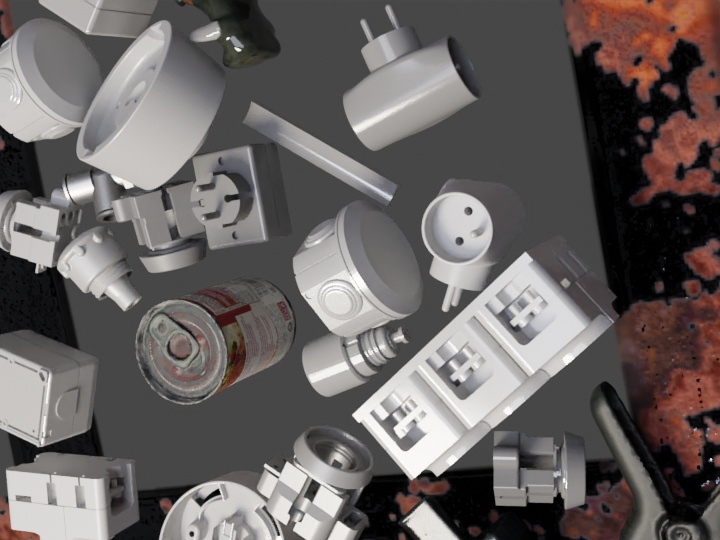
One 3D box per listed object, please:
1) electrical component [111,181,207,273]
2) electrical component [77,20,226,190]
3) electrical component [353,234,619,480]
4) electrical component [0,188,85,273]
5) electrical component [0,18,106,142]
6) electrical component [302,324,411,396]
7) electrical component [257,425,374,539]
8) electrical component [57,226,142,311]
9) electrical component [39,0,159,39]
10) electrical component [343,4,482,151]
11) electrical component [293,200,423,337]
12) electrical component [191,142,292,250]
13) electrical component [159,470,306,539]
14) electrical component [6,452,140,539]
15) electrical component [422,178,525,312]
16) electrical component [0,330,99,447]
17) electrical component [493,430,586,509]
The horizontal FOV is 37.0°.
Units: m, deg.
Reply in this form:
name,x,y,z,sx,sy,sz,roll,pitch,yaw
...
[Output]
name,x,y,z,sx,sy,sz,roll,pitch,yaw
electrical component,-0.135,-0.030,0.756,0.048,0.066,0.055,11,117,63
electrical component,-0.134,-0.105,0.720,0.060,0.108,0.108,32,116,-30
electrical component,0.081,0.055,0.659,0.061,0.089,0.150,48,113,9
electrical component,-0.244,-0.033,0.807,0.055,0.048,0.066,15,104,12
electrical component,-0.224,-0.133,0.764,0.051,0.080,0.080,-23,89,30
electrical component,-0.002,0.056,0.721,0.078,0.040,0.040,-24,89,24
electrical component,-0.025,0.144,0.736,0.078,0.058,0.057,31,112,16
electrical component,-0.187,0.002,0.790,0.062,0.048,0.048,47,113,2
electrical component,-0.170,-0.204,0.736,0.047,0.066,0.076,34,110,15
electrical component,0.026,-0.127,0.678,0.077,0.043,0.079,-25,88,24
electrical component,0.000,0.000,0.691,0.051,0.080,0.080,-28,87,29
electrical component,-0.088,-0.048,0.720,0.047,0.077,0.065,-8,95,24
electrical component,-0.090,0.195,0.768,0.099,0.064,0.099,4,100,22
electrical component,-0.220,0.177,0.827,0.089,0.050,0.055,0,98,23
electrical component,0.065,-0.013,0.661,0.044,0.077,0.079,20,106,18
electrical component,-0.252,0.086,0.825,0.096,0.061,0.061,17,105,28
electrical component,0.113,0.125,0.675,0.055,0.066,0.048,0,64,9
